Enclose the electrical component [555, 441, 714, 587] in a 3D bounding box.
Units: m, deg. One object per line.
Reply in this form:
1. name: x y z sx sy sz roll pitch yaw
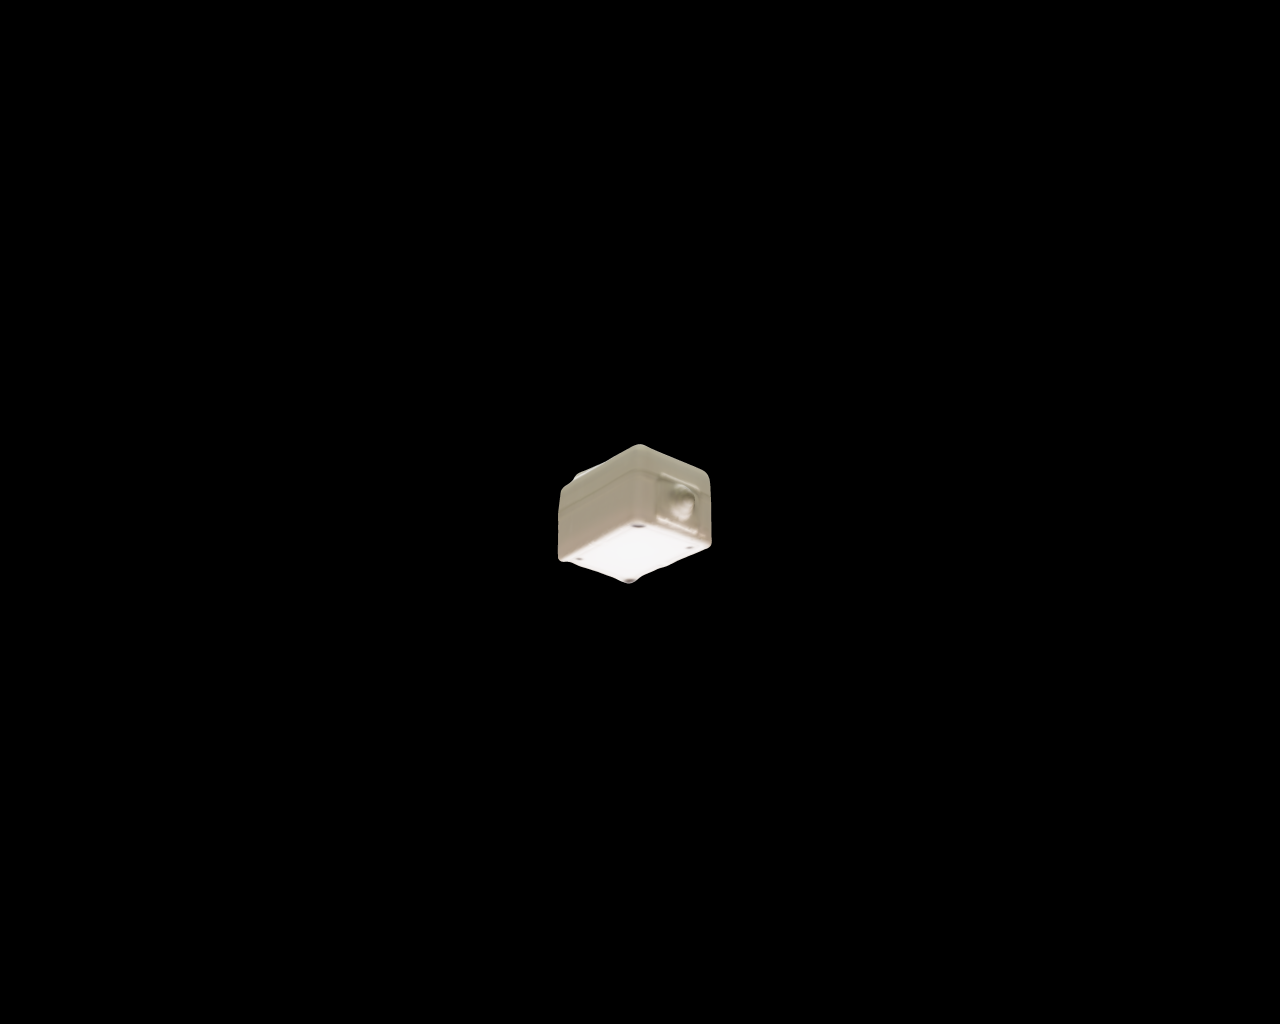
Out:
1. electrical component: 0.001 -0.003 0.650 0.062 0.061 0.096 21 -33 -36
